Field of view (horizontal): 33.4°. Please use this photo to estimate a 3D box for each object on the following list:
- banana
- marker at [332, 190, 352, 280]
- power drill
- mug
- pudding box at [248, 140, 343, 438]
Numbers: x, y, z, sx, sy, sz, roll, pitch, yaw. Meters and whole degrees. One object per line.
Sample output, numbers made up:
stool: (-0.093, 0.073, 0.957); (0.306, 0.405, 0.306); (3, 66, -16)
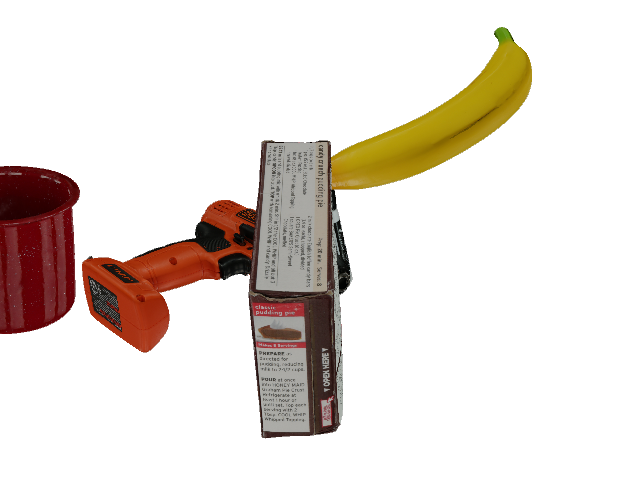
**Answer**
banana: (0.087, -0.085, 0.760); (0.197, 0.037, 0.070); (-37, 33, -18)
marker: (0.016, -0.007, 1.186); (0.020, 0.121, 0.020); (-10, 28, 5)
power drill: (-0.092, 0.030, 0.911); (0.187, 0.057, 0.185); (-22, 30, -35)
mug: (-0.209, 0.009, 0.675); (0.117, 0.081, 0.093); (-15, 31, -34)
pudding box: (-0.011, 0.020, 0.495); (0.039, 0.090, 0.113); (-3, 39, 0)
